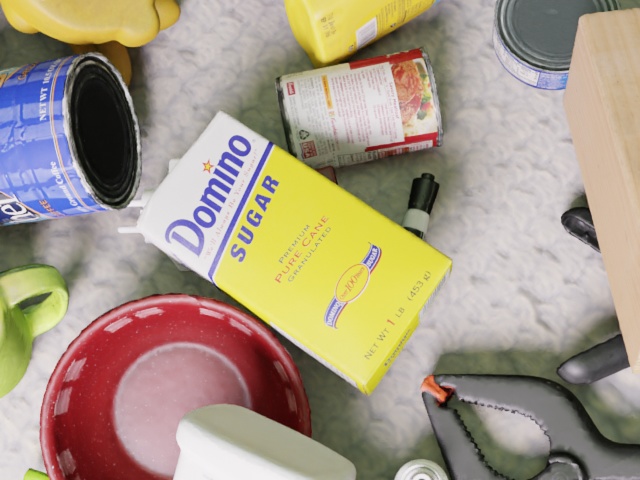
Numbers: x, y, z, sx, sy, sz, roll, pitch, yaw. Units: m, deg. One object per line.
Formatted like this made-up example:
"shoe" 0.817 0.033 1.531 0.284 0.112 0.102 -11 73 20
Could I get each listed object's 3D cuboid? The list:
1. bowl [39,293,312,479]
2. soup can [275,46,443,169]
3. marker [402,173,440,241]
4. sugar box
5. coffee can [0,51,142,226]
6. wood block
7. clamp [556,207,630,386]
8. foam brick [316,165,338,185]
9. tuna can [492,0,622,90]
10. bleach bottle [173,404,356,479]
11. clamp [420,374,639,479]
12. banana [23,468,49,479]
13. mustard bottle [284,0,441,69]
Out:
"bowl" -0.087 0.111 0.657 0.162 0.055 0.162 0 92 -3
"soup can" 0.026 -0.086 0.715 0.102 0.068 0.068 -11 72 2
"marker" 0.057 0.012 0.708 0.020 0.020 0.121 14 75 9
"sugar box" -0.017 0.005 0.648 0.176 0.048 0.093 33 80 14
"coffee can" -0.201 -0.060 0.696 0.140 0.102 0.103 -7 72 15
"wood block" 0.215 -0.035 0.643 0.090 0.091 0.206 -6 58 0
"clamp" 0.227 0.048 0.670 0.171 0.039 0.120 12 72 11
"foam brick" -0.005 0.001 0.700 0.053 0.051 0.078 -15 72 2
"tuna can" 0.163 -0.148 0.739 0.086 0.034 0.086 -2 73 5
"bleach bottle" -0.062 0.227 0.600 0.103 0.068 0.251 22 99 25
"clamp" 0.156 0.141 0.647 0.210 0.036 0.164 42 89 17
"banana" -0.133 0.231 0.652 0.070 0.037 0.198 -19 70 18
"mustard bottle" 0.069 -0.190 0.728 0.191 0.096 0.058 -31 76 -5
